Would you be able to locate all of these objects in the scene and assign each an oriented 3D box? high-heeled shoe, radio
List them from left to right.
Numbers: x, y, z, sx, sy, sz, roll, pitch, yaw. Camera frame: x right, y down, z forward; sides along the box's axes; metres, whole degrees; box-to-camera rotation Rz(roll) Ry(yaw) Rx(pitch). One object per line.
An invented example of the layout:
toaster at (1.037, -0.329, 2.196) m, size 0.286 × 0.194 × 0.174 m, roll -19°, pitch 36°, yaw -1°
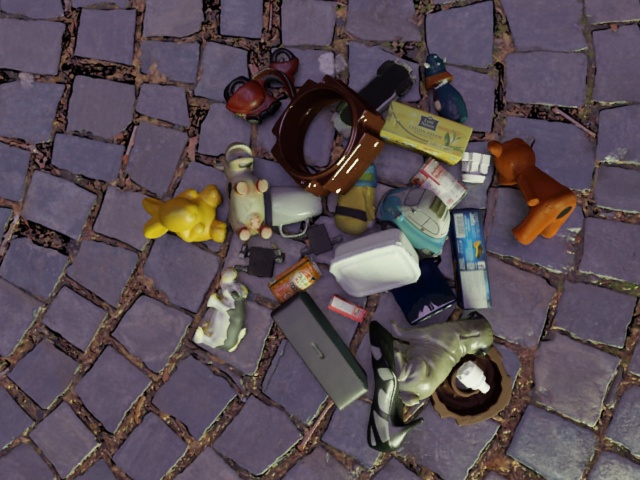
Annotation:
radio at (0.002, 0.211, 1.070) m, size 0.073 × 0.131 × 0.229 m, roll -36°, pitch 86°, yaw 3°
high-heeled shoe at (0.120, 0.302, 1.105) m, size 0.145 × 0.086 × 0.249 m, roll -35°, pitch 65°, yaw 33°

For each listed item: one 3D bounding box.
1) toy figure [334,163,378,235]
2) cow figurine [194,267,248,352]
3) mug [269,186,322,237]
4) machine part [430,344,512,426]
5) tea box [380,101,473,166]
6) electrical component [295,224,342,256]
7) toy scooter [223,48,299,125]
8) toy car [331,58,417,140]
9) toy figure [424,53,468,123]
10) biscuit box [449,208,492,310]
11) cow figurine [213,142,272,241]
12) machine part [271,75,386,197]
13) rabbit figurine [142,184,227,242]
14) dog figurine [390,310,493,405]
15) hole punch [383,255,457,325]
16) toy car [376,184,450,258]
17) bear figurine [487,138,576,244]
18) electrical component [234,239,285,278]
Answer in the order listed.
toy figure at (0.074, -0.100, 1.101) m, size 0.089 × 0.082 × 0.180 m, roll -1°, pitch 93°, yaw 16°
cow figurine at (-0.189, 0.145, 1.118) m, size 0.098 × 0.068 × 0.167 m, roll 22°, pitch 93°, yaw -1°
mug at (-0.048, -0.062, 1.109) m, size 0.107 × 0.081 × 0.109 m, roll -6°, pitch 83°, yaw -5°
machine part at (0.293, 0.280, 1.084) m, size 0.179 × 0.056 × 0.179 m, roll 0°, pitch 88°, yaw 3°
tea box at (0.209, -0.213, 1.085) m, size 0.170 × 0.098 × 0.068 m, roll 19°, pitch 91°, yaw 3°
electrical component at (-0.002, -0.003, 1.131) m, size 0.094 × 0.021 × 0.063 m, roll -19°, pitch 86°, yaw 4°
toy scooter at (-0.102, -0.303, 1.125) m, size 0.184 × 0.075 × 0.135 m, roll -37°, pitch 87°, yaw -2°
toy car at (0.111, -0.294, 1.116) m, size 0.202 × 0.056 × 0.073 m, roll -42°, pitch 79°, yaw 1°
toy figure at (0.252, -0.307, 1.104) m, size 0.058 × 0.064 × 0.154 m, roll -29°, pitch 80°, yaw 40°
biscuit box at (0.302, 0.037, 1.087) m, size 0.059 × 0.063 × 0.202 m, roll -6°, pitch 87°, yaw 5°
cow figurine at (-0.158, -0.103, 1.105) m, size 0.085 × 0.127 × 0.194 m, roll -12°, pitch 105°, yaw -27°
machine part at (0.011, -0.202, 1.055) m, size 0.201 × 0.087 × 0.202 m, roll -51°, pitch 58°, yaw 19°
rabbit figurine at (-0.276, -0.055, 1.080) m, size 0.162 × 0.173 × 0.121 m, roll 1°, pitch 92°, yaw 0°
dog figurine at (0.232, 0.218, 0.987) m, size 0.191 × 0.121 × 0.172 m, roll -6°, pitch 57°, yaw 8°
hole punch at (0.204, 0.104, 1.082) m, size 0.142 × 0.092 × 0.116 m, roll -30°, pitch 82°, yaw 7°
toy car at (0.198, -0.045, 1.058) m, size 0.161 × 0.103 × 0.109 m, roll 38°, pitch 54°, yaw -4°
bear figurine at (0.404, -0.106, 1.070) m, size 0.196 × 0.120 × 0.131 m, roll 52°, pitch 137°, yaw 29°
electrical component at (-0.126, 0.039, 1.128) m, size 0.102 × 0.045 × 0.078 m, roll 14°, pitch 88°, yaw 5°
